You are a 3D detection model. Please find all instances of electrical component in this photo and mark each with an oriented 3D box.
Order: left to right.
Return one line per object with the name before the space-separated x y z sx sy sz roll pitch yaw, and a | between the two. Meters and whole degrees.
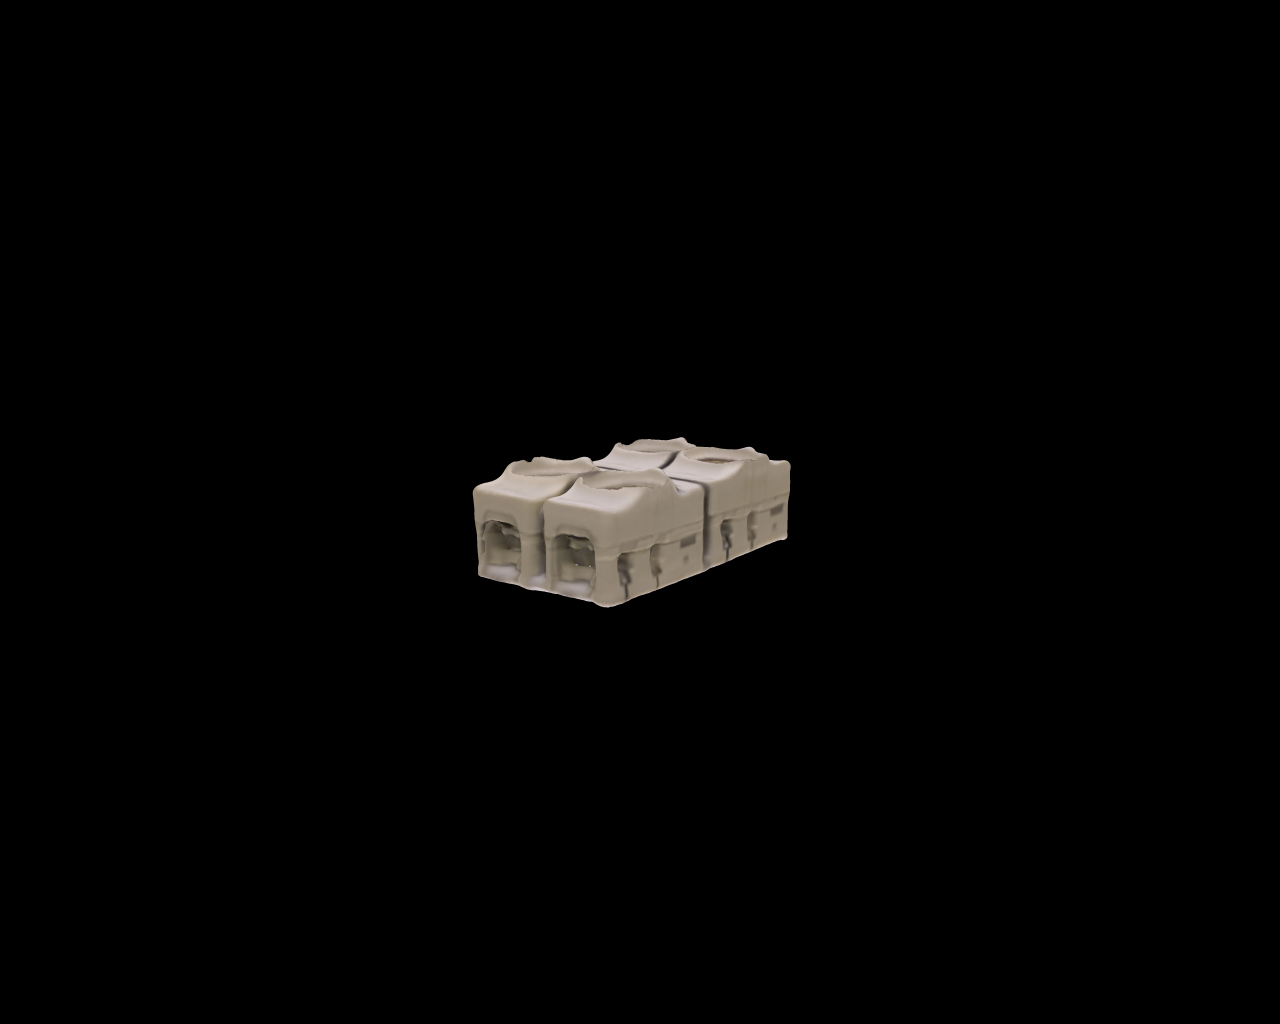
electrical component | 0.001 -0.003 0.650 0.105 0.060 0.186 11 17 38
